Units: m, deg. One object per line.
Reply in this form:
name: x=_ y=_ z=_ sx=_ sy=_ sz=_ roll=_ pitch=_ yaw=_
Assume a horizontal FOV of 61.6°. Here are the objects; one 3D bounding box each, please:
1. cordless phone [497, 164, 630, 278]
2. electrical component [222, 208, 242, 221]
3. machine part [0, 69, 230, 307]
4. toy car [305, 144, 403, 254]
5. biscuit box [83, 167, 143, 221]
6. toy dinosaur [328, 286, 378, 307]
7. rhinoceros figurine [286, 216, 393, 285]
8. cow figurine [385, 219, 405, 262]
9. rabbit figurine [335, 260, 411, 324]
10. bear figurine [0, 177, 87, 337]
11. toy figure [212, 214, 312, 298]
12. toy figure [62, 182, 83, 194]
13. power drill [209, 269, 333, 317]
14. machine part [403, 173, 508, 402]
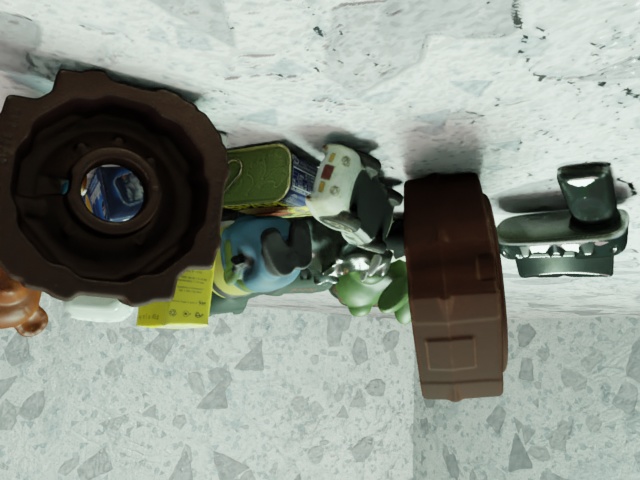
cordless phone: x=0.264 y=-0.026 z=0.608 sx=0.147 sy=0.089 sz=0.184 roll=-3 pitch=156 yaw=31
electrical component: x=-0.105 y=-0.009 z=0.795 sx=0.134 sy=0.058 sz=0.115 roll=3 pitch=171 yaw=2
machine part: x=-0.155 y=-0.034 z=0.400 sx=0.179 sy=0.179 sz=0.056 roll=9 pitch=169 yaw=-28
toy car: x=0.040 y=-0.037 z=0.557 sx=0.056 sy=0.073 sz=0.201 roll=17 pitch=175 yaw=21
biscuit box: x=-0.236 y=-0.039 z=0.628 sx=0.063 sy=0.059 sz=0.203 roll=-14 pitch=178 yaw=-30
toy dinosaur: x=0.096 y=0.088 z=1.109 sx=0.405 sy=0.131 sz=0.192 roll=-1 pitch=157 yaw=40
rhinoceros figurine: x=-0.001 y=-0.002 z=0.668 sx=0.190 sy=0.112 sz=0.073 roll=13 pitch=165 yaw=-8
cow figurine: x=0.108 y=0.001 z=0.759 sx=0.167 sy=0.068 sz=0.098 roll=3 pitch=164 yaw=-19
rabbit figurine: x=0.109 y=0.050 z=0.869 sx=0.170 sy=0.159 sz=0.121 roll=-23 pitch=147 yaw=31
bear figurine: x=-0.339 y=0.008 z=0.587 sx=0.120 sy=0.196 sz=0.132 roll=14 pitch=164 yaw=-32
toy figure: x=-0.074 y=0.019 z=0.557 sx=0.082 sy=0.089 sz=0.180 roll=13 pitch=172 yaw=-31
toy figure: x=-0.246 y=-0.061 z=0.472 sx=0.064 sy=0.058 sz=0.155 roll=57 pitch=167 yaw=-25
power drill: x=-0.105 y=0.058 z=0.785 sx=0.207 sy=0.086 sz=0.232 roll=-27 pitch=162 yaw=39
machine part: x=0.139 y=0.047 z=0.561 sx=0.087 sy=0.200 sz=0.201 roll=-7 pitch=-148 yaw=11
